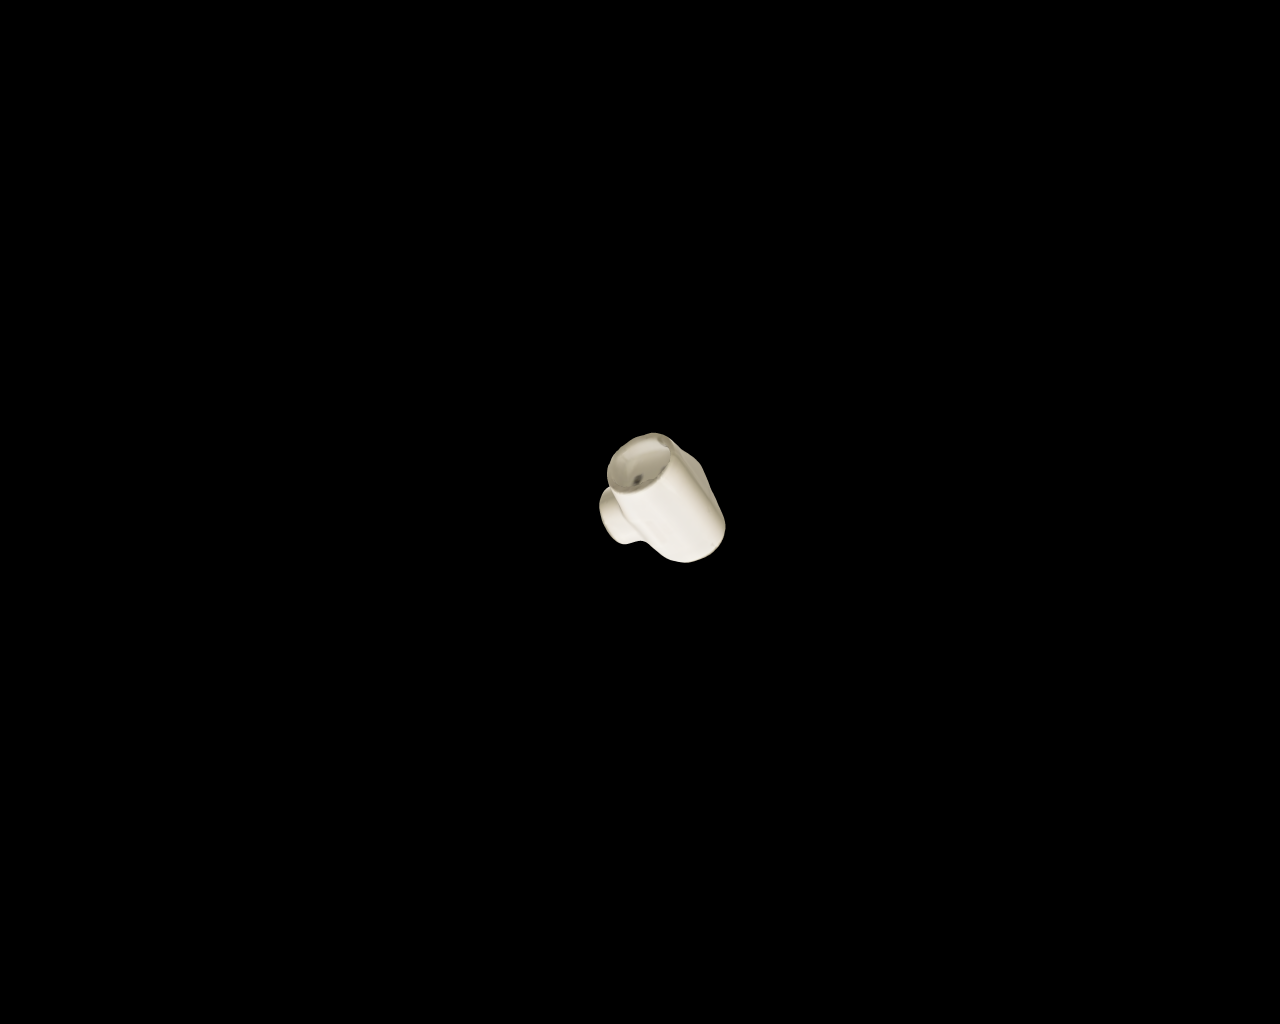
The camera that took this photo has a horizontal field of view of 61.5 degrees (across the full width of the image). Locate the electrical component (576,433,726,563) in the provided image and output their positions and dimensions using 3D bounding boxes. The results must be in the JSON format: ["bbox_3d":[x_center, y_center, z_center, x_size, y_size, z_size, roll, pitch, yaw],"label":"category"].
[{"bbox_3d":[0.001,-0.003,0.650,0.079,0.043,0.077,-17,-41,21],"label":"electrical component"}]
